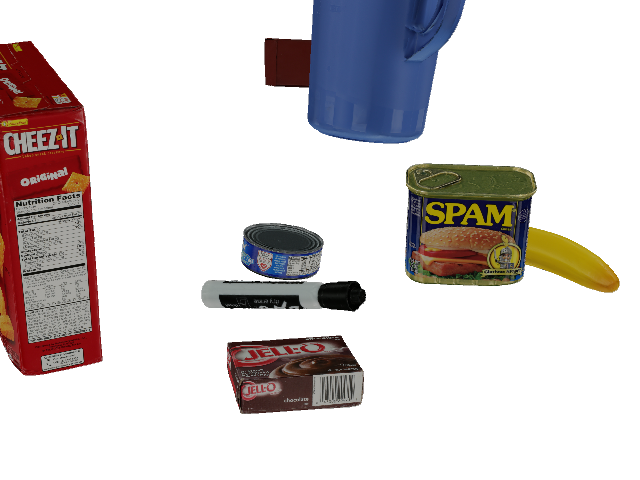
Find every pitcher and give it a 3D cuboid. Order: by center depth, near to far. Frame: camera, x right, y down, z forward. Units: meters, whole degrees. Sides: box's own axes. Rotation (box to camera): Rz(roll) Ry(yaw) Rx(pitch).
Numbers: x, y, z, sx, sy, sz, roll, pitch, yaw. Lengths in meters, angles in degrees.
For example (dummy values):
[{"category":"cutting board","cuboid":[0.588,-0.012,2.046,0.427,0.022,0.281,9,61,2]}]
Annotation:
[{"category":"pitcher","cuboid":[0.059,-0.211,0.942,0.145,0.243,0.149,8,15,7]}]

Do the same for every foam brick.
[{"category":"foam brick","cuboid":[-0.018,-0.192,1.161,0.078,0.051,0.053,-1,11,-16]}]

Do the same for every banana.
[{"category":"banana","cuboid":[0.193,0.013,1.037,0.198,0.037,0.069,8,47,21]}]

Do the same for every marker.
[{"category":"marker","cuboid":[-0.025,0.035,0.686,0.121,0.020,0.020,-1,-1,34]}]

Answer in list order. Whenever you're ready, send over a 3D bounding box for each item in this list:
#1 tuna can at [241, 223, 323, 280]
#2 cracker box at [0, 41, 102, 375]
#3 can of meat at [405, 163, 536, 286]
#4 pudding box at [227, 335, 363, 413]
[{"category":"tuna can","cuboid":[-0.041,0.011,1.134,0.086,0.034,0.086,8,19,-3]},{"category":"cracker box","cuboid":[-0.230,-0.027,0.829,0.072,0.214,0.164,-12,30,-24]},{"category":"can of meat","cuboid":[0.118,-0.012,0.859,0.102,0.084,0.057,2,27,4]},{"category":"pudding box","cuboid":[-0.025,0.120,0.971,0.113,0.039,0.090,-1,17,-12]}]
